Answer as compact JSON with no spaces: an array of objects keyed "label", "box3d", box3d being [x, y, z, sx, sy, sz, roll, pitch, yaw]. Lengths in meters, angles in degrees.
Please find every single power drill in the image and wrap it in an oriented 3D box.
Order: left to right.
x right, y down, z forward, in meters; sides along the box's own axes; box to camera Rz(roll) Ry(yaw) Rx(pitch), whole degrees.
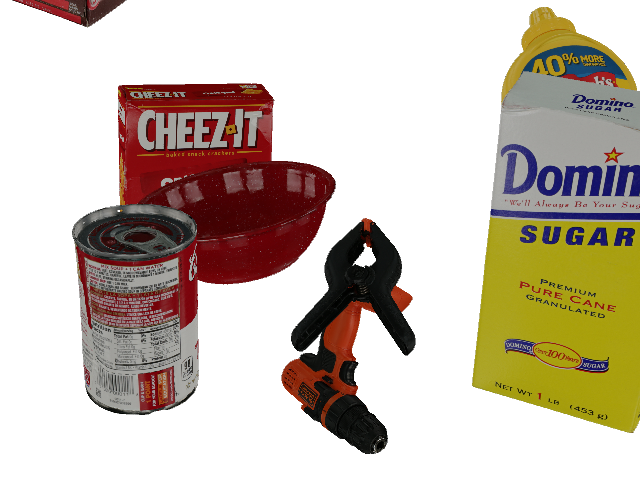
[{"label":"power drill","box3d":[0.039,0.135,1.251,0.057,0.188,0.185,13,13,-42]}]

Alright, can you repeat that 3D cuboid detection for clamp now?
[{"label":"clamp","box3d":[0.049,0.050,1.073,0.120,0.171,0.039,12,-38,12]}]

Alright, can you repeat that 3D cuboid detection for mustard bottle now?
[{"label":"mustard bottle","box3d":[0.182,-0.091,0.767,0.096,0.191,0.058,-8,-30,-3]}]

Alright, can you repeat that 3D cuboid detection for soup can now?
[{"label":"soup can","box3d":[-0.103,0.039,0.605,0.068,0.102,0.068,1,25,-1]}]

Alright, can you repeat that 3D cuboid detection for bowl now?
[{"label":"bowl","box3d":[-0.064,-0.010,0.837,0.162,0.055,0.162,-8,23,3]}]

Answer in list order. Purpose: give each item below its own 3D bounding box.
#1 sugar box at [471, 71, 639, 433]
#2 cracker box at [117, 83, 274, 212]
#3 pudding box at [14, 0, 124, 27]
[{"label":"sugar box","box3d":[0.132,0.009,0.544,0.093,0.176,0.048,14,37,21]},{"label":"cracker box","box3d":[-0.140,-0.062,1.189,0.164,0.214,0.072,-3,24,-17]},{"label":"pudding box","box3d":[-0.187,-0.210,0.809,0.090,0.039,0.113,21,36,9]}]
